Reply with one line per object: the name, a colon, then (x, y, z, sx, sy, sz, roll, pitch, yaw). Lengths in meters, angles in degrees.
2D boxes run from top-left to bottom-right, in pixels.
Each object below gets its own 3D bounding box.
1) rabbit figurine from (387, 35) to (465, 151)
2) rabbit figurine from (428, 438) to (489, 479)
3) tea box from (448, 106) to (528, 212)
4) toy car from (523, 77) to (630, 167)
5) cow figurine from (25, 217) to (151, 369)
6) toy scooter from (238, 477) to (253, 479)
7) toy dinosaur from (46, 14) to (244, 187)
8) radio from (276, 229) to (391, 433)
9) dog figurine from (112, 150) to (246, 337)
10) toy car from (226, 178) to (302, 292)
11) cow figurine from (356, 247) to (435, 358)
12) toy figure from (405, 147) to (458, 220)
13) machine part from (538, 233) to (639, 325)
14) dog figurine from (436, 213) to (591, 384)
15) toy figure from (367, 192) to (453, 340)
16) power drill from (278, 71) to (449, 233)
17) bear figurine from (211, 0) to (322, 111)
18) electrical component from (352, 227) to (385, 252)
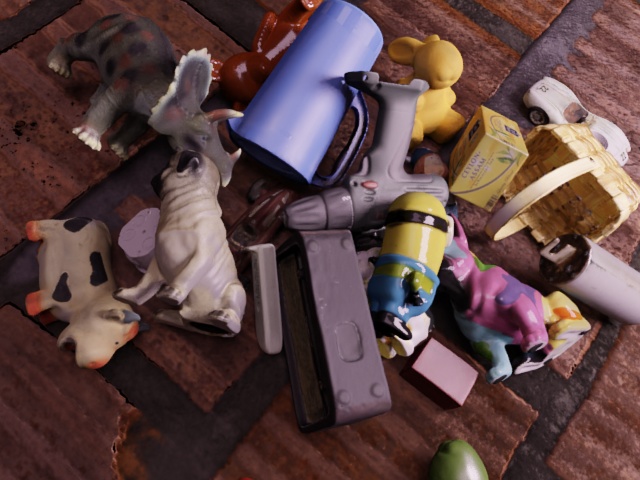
rabbit figurine: (0.170, -0.243, 0.827, 0.122, 0.173, 0.162, -6, 71, -8)
rabbit figurine: (0.135, 0.309, 0.591, 0.159, 0.121, 0.170, 45, 68, 5)
tea box: (0.240, -0.123, 0.782, 0.068, 0.098, 0.170, 27, 28, 1)
toy car: (0.437, -0.196, 0.913, 0.202, 0.056, 0.073, 44, 66, 12)
cow figurine: (-0.285, 0.062, 0.659, 0.127, 0.085, 0.195, -11, 67, -8)
toy scooter: (-0.041, 0.330, 0.544, 0.075, 0.135, 0.184, -24, 73, -21)
toy dinosaur: (-0.253, -0.233, 0.729, 0.192, 0.131, 0.405, -38, 63, 4)
radio: (0.006, 0.106, 0.645, 0.073, 0.131, 0.229, -6, 72, -24)
dog figurine: (-0.135, 0.006, 0.646, 0.121, 0.172, 0.190, 1, 62, 24)
toy car: (-0.097, -0.007, 0.738, 0.089, 0.053, 0.202, 34, 66, 11)
cow figurine: (0.084, 0.067, 0.717, 0.098, 0.068, 0.167, -31, 84, -31)
toy figure: (0.172, -0.081, 0.817, 0.064, 0.058, 0.154, 20, 53, -44)
machine part: (0.386, 0.056, 0.742, 0.243, 0.079, 0.079, 24, 61, -26)
dog figurine: (0.229, 0.067, 0.727, 0.191, 0.108, 0.219, -7, 53, -34)
toy figure: (0.106, 0.026, 0.648, 0.082, 0.089, 0.180, 8, 63, 36)
power drill: (0.063, -0.111, 0.703, 0.232, 0.086, 0.207, 0, 95, -17)
bear figurine: (-0.071, -0.282, 0.829, 0.196, 0.132, 0.120, -47, 114, -32)
electrical component: (0.089, -0.026, 0.779, 0.119, 0.047, 0.075, -16, 69, -17)
